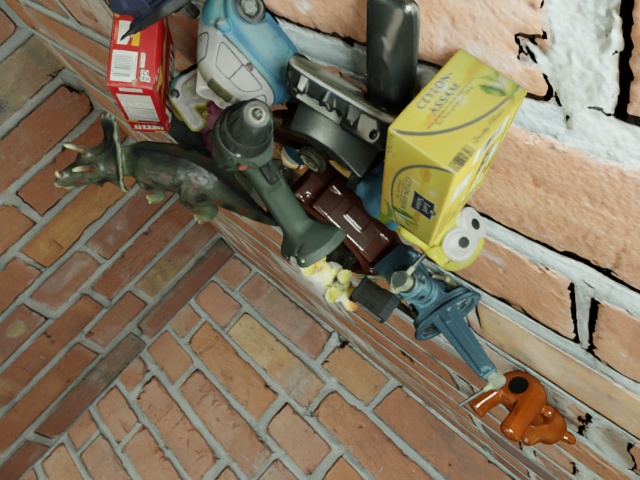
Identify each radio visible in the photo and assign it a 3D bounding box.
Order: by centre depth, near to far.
[{"bbox_3d":[-0.239,-0.208,1.125,0.229,0.073,0.131,47,-170,-26],"label":"radio"}]

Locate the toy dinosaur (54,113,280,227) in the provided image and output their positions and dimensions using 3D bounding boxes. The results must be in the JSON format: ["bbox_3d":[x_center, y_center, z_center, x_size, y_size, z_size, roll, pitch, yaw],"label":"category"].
[{"bbox_3d":[-0.233,-0.107,0.916,0.405,0.131,0.192,13,174,-1],"label":"toy dinosaur"}]

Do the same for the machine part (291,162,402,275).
[{"bbox_3d":[0.034,-0.031,0.925,0.201,0.087,0.201,44,170,-10],"label":"machine part"}]

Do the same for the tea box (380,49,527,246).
[{"bbox_3d":[0.110,-0.072,0.481,0.068,0.098,0.169,39,166,15],"label":"tea box"}]

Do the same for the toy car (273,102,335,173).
[{"bbox_3d":[-0.024,-0.144,0.691,0.202,0.089,0.053,31,164,51],"label":"toy car"}]

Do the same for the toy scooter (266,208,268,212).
[{"bbox_3d":[-0.025,-0.034,1.092,0.184,0.075,0.135,25,-178,-11],"label":"toy scooter"}]

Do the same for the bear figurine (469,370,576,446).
[{"bbox_3d":[0.382,0.334,1.000,0.120,0.132,0.195,33,160,55],"label":"bear figurine"}]

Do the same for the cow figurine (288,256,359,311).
[{"bbox_3d":[0.008,0.065,0.975,0.167,0.068,0.098,49,167,-33],"label":"cow figurine"}]

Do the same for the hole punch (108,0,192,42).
[{"bbox_3d":[-0.171,-0.287,0.568,0.116,0.142,0.092,6,141,55],"label":"hole punch"}]

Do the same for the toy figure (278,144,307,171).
[{"bbox_3d":[-0.034,-0.140,0.830,0.154,0.058,0.064,171,85,-78],"label":"toy figure"}]

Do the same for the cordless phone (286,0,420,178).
[{"bbox_3d":[0.030,-0.164,0.510,0.147,0.089,0.184,38,157,23],"label":"cordless phone"}]

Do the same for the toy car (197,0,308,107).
[{"bbox_3d":[-0.091,-0.211,0.635,0.161,0.103,0.109,48,169,-18],"label":"toy car"}]

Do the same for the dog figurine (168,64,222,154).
[{"bbox_3d":[-0.180,-0.205,0.963,0.191,0.108,0.219,43,171,-9],"label":"dog figurine"}]

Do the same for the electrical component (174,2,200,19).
[{"bbox_3d":[-0.205,-0.341,0.741,0.094,0.021,0.063,45,169,-17],"label":"electrical component"}]

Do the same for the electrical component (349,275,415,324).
[{"bbox_3d":[0.110,0.114,0.923,0.119,0.048,0.075,37,170,5],"label":"electrical component"}]

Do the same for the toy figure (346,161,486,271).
[{"bbox_3d":[0.116,-0.036,0.642,0.180,0.082,0.089,35,-173,4],"label":"toy figure"}]

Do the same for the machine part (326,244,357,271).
[{"bbox_3d":[-0.002,-0.003,0.840,0.139,0.039,0.084,39,174,7],"label":"machine part"}]

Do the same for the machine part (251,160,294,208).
[{"bbox_3d":[-0.104,-0.113,1.112,0.079,0.079,0.243,44,170,-6],"label":"machine part"}]

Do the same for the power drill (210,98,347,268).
[{"bbox_3d":[-0.057,-0.067,0.646,0.207,0.086,0.232,50,168,-20],"label":"power drill"}]

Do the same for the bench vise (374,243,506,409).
[{"bbox_3d":[0.188,0.114,0.800,0.241,0.129,0.223,56,-176,27],"label":"bench vise"}]
